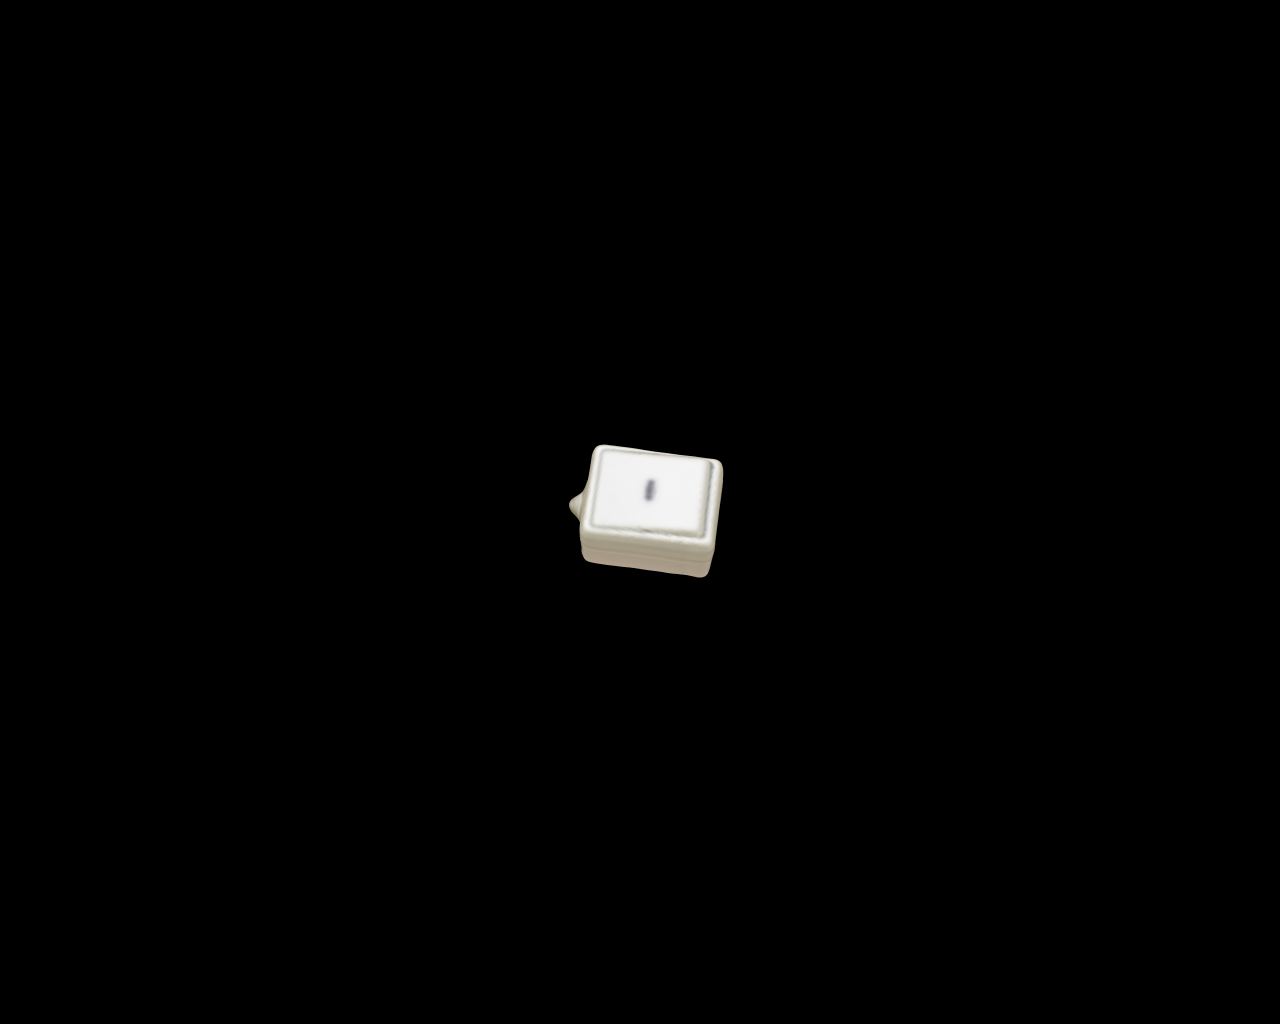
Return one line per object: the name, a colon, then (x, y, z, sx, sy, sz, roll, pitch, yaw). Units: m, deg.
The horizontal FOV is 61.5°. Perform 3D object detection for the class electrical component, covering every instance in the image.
electrical component: (0.001, -0.003, 0.650, 0.096, 0.062, 0.061, 8, -23, 3)
